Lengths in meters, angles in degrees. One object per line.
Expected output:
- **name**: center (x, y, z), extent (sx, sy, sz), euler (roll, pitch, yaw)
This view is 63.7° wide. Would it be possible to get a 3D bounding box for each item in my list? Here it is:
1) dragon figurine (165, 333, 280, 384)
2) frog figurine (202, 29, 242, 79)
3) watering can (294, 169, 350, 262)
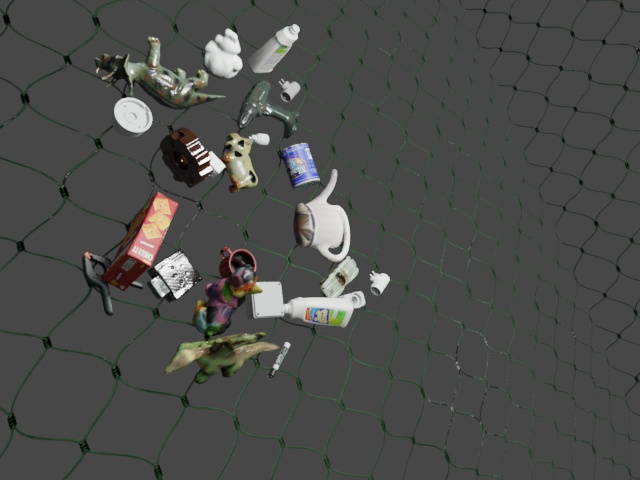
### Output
- **dragon figurine**: center (-0.230, 0.299, 1.390), extent (0.412, 0.239, 0.123), euler (-6, 73, -38)
- **frog figurine**: center (-0.316, -0.618, 1.724), extent (0.136, 0.158, 0.125), euler (37, 56, -24)
- **watering can**: center (0.006, -0.091, 1.816), extent (0.224, 0.103, 0.352), euler (2, 73, -38)
